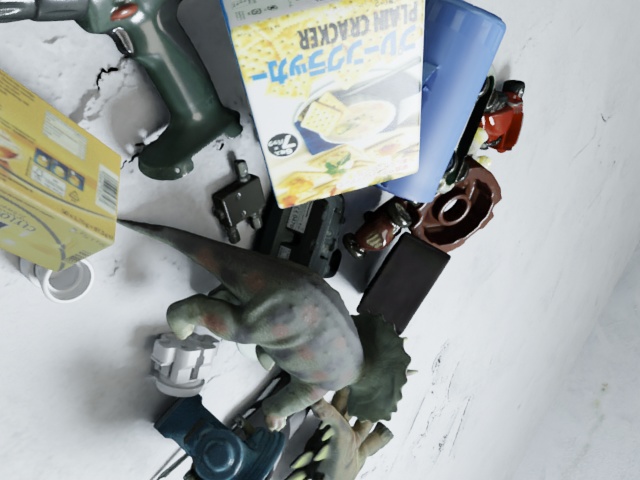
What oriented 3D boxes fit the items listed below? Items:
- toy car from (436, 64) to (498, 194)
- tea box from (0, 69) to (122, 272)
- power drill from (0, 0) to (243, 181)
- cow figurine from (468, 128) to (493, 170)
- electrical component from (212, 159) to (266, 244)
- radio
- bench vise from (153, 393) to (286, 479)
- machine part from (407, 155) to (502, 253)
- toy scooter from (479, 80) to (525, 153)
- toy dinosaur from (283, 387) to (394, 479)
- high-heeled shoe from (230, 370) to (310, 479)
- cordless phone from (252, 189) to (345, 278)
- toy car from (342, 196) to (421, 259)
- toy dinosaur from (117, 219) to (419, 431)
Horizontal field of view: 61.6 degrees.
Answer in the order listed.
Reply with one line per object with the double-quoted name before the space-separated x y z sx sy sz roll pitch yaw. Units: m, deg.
"toy car" 0.207 -0.165 0.792 0.073 0.056 0.201 10 102 -59
"tea box" -0.231 -0.057 0.386 0.169 0.068 0.098 42 32 -49
"power drill" -0.159 -0.156 0.455 0.232 0.086 0.207 -44 129 -31
"cow figurine" 0.235 -0.157 0.920 0.098 0.068 0.167 -46 137 -15
"electrical component" -0.095 -0.045 0.623 0.063 0.021 0.093 -36 133 -32
"radio" 0.120 0.059 0.799 0.131 0.073 0.229 -58 172 3
"bench vise" -0.087 0.276 0.618 0.129 0.240 0.223 -47 180 -32
"machine part" 0.220 -0.060 0.909 0.179 0.056 0.179 -16 135 -16
"toy scooter" 0.327 -0.214 0.992 0.184 0.075 0.135 -30 130 -43
"toy dinosaur" 0.024 0.362 0.891 0.198 0.105 0.470 -46 148 -21
"high-heeled shoe" -0.070 0.270 0.803 0.248 0.086 0.145 -53 175 11
"cordless phone" -0.002 -0.003 0.726 0.184 0.089 0.146 6 103 -62
"toy car" 0.094 -0.027 0.754 0.089 0.053 0.202 -39 -179 21
"toy dinosaur" -0.027 0.093 0.599 0.192 0.131 0.404 -24 130 18
